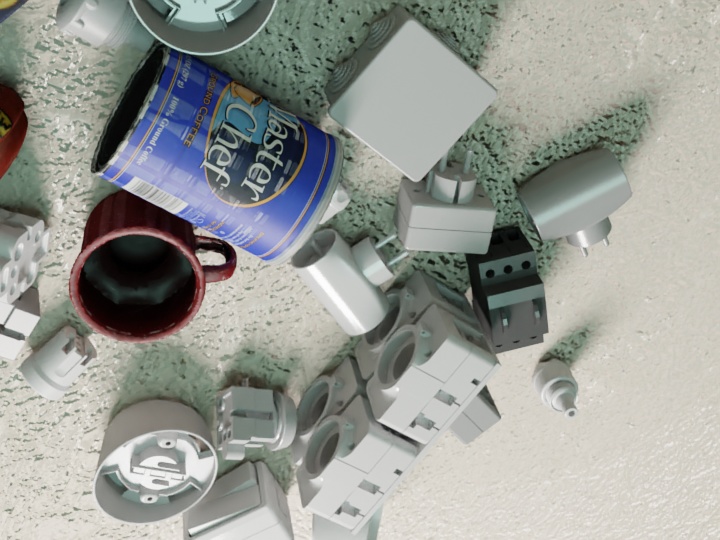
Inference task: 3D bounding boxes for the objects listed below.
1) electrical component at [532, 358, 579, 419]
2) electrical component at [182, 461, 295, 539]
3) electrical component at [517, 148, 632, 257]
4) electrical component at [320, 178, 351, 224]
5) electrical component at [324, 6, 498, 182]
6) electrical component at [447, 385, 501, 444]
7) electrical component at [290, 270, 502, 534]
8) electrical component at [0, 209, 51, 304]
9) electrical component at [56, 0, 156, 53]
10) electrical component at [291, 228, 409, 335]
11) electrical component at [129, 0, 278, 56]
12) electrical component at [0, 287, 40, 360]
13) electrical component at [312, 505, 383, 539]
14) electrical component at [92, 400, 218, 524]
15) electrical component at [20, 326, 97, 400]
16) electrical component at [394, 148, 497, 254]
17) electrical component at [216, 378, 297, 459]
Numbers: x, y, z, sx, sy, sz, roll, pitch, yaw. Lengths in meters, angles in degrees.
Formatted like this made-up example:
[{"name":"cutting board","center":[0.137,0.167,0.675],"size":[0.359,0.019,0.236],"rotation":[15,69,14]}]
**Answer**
[{"name":"electrical component","center":[0.170,0.104,0.915],"size":[0.035,0.061,0.035],"rotation":[-5,120,-9]},{"name":"electrical component","center":[-0.113,0.215,0.922],"size":[0.096,0.061,0.061],"rotation":[-25,121,3]},{"name":"electrical component","center":[0.173,-0.045,0.842],"size":[0.077,0.044,0.079],"rotation":[-27,121,4]},{"name":"electrical component","center":[-0.038,-0.048,0.805],"size":[0.061,0.035,0.035],"rotation":[-37,119,13]},{"name":"electrical component","center":[0.034,-0.127,0.766],"size":[0.100,0.048,0.099],"rotation":[35,107,-26]},{"name":"electrical component","center":[0.067,0.114,0.899],"size":[0.077,0.065,0.047],"rotation":[-39,119,11]},{"name":"electrical component","center":[0.018,0.102,0.858],"size":[0.060,0.105,0.186],"rotation":[30,109,-24]},{"name":"electrical component","center":[-0.262,-0.014,0.759],"size":[0.057,0.078,0.058],"rotation":[18,116,3]},{"name":"electrical component","center":[-0.165,-0.166,0.708],"size":[0.062,0.048,0.048],"rotation":[29,110,-31]},{"name":"electrical component","center":[0.000,0.000,0.834],"size":[0.079,0.043,0.077],"rotation":[-33,120,8]},{"name":"electrical component","center":[-0.102,-0.195,0.691],"size":[0.099,0.064,0.099],"rotation":[-5,121,-9]},{"name":"electrical component","center":[-0.274,0.031,0.797],"size":[0.055,0.048,0.066],"rotation":[25,112,-31]},{"name":"electrical component","center":[-0.007,0.224,0.928],"size":[0.064,0.099,0.099],"rotation":[-4,120,5]},{"name":"electrical component","center":[-0.166,0.157,0.877],"size":[0.099,0.064,0.099],"rotation":[-5,120,-9]},{"name":"electrical component","center":[-0.232,0.071,0.831],"size":[0.046,0.040,0.040],"rotation":[-43,118,7]},{"name":"electrical component","center":[0.067,-0.057,0.812],"size":[0.066,0.047,0.076],"rotation":[3,118,-13]},{"name":"electrical component","center":[-0.085,0.122,0.879],"size":[0.055,0.066,0.048],"rotation":[7,156,-26]}]
